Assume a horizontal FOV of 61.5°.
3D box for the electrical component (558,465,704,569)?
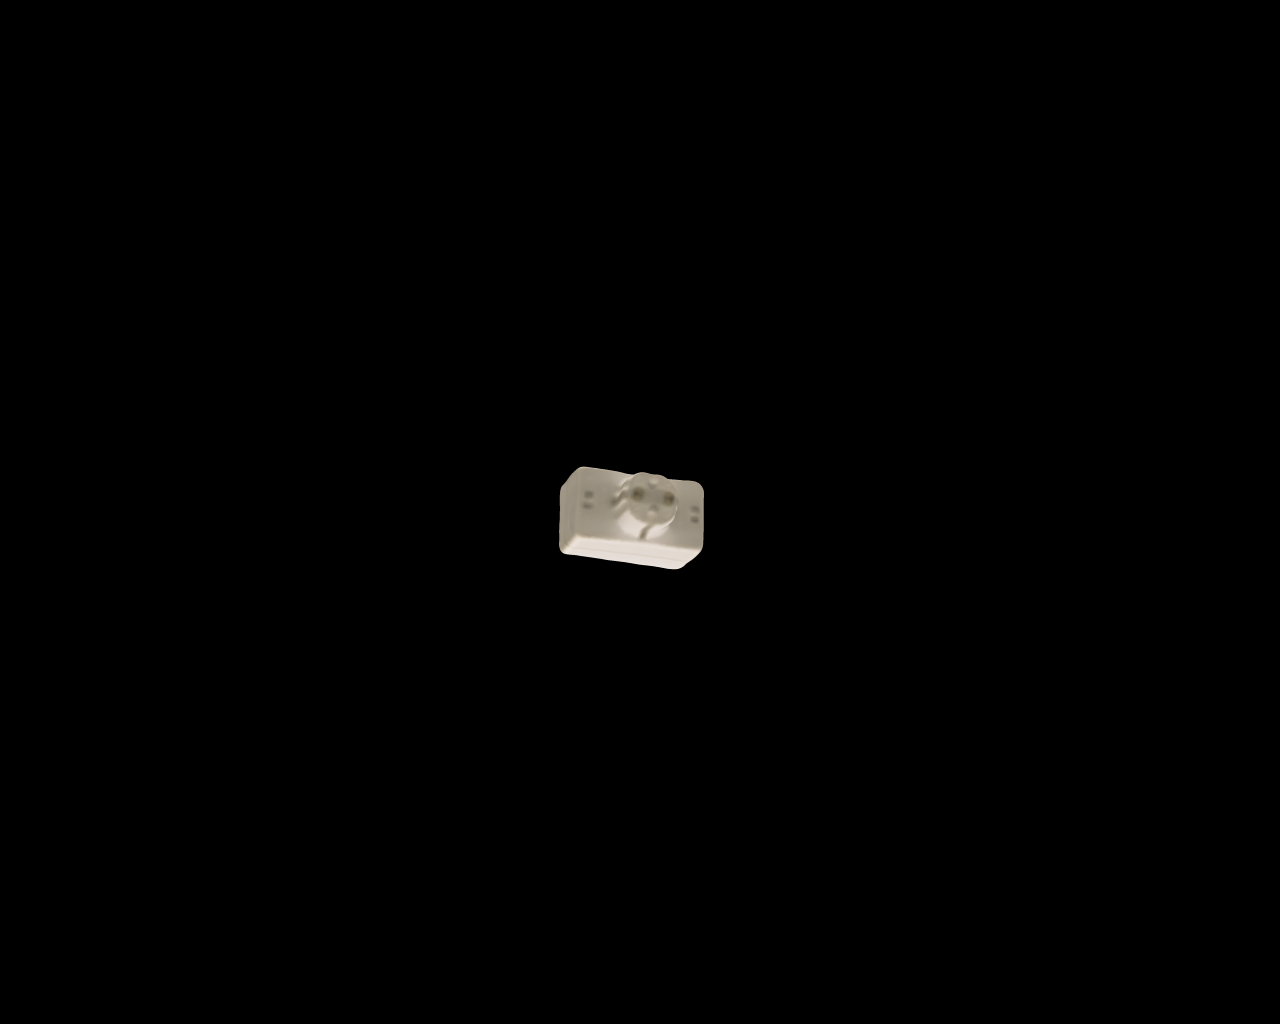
[{"bbox_3d":[0.001,-0.003,0.650,0.083,0.047,0.075,8,-23,-18],"label":"electrical component"}]
